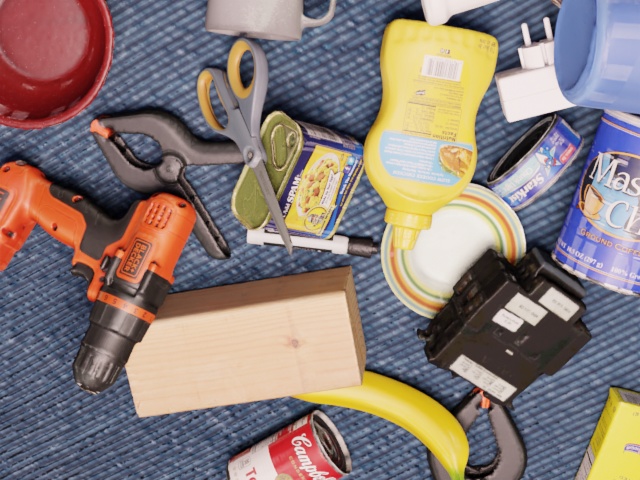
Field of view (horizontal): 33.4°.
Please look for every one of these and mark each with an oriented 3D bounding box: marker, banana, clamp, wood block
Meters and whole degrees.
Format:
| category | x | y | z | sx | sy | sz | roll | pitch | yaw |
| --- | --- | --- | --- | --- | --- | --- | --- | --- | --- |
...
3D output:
| category | x | y | z | sx | sy | sz | roll | pitch | yaw |
| --- | --- | --- | --- | --- | --- | --- | --- | --- | --- |
| marker | -0.006 | 0.001 | 0.981 | 0.121 | 0.020 | 0.020 | 7 | 106 | 3 |
| banana | 0.062 | 0.160 | 0.993 | 0.198 | 0.069 | 0.037 | 28 | 137 | 18 |
| clamp | -0.130 | -0.057 | 0.967 | 0.171 | 0.039 | 0.120 | 21 | 101 | 3 |
| wood block | -0.068 | 0.092 | 0.976 | 0.206 | 0.090 | 0.091 | -9 | 104 | 8 |
| clamp | 0.136 | 0.238 | 1.026 | 0.164 | 0.036 | 0.210 | 1 | 103 | 7 |

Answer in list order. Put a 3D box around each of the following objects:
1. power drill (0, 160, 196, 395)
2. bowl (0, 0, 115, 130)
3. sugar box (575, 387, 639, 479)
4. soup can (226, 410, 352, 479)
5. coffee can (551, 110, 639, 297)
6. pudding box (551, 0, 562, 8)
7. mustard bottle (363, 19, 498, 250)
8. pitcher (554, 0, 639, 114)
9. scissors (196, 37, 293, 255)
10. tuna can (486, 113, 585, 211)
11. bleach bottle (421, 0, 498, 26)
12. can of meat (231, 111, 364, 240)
| category | x | y | z | sx | sy | sz | roll | pitch | yaw |
| --- | --- | --- | --- | --- | --- | --- | --- | --- | --- |
| power drill | -0.220 | 0.022 | 0.938 | 0.188 | 0.057 | 0.184 | 22 | 78 | 16 |
| bowl | -0.252 | -0.181 | 0.934 | 0.162 | 0.055 | 0.162 | 1 | 106 | 5 |
| sugar box | 0.291 | 0.233 | 1.006 | 0.093 | 0.048 | 0.176 | 16 | 105 | 0 |
| soup can | -0.030 | 0.216 | 1.019 | 0.102 | 0.068 | 0.068 | -31 | 101 | 13 |
| coffee can | 0.268 | -0.035 | 0.903 | 0.103 | 0.102 | 0.140 | 16 | 107 | 0 |
| pudding box | 0.213 | -0.255 | 0.878 | 0.090 | 0.039 | 0.114 | 39 | 105 | -5 |
| mustard bottle | 0.088 | -0.086 | 0.912 | 0.096 | 0.058 | 0.192 | 9 | 96 | -8 |
| pitcher | 0.313 | -0.160 | 0.835 | 0.242 | 0.149 | 0.145 | 4 | 114 | -7 |
| scissors | -0.049 | -0.090 | 0.890 | 0.202 | 0.016 | 0.096 | 55 | 126 | 34 |
| tuna can | 0.183 | -0.067 | 0.910 | 0.033 | 0.086 | 0.086 | 43 | 105 | -6 |
| bleach bottle | 0.194 | -0.249 | 0.830 | 0.251 | 0.068 | 0.102 | -14 | 101 | 7 |
| can of meat | -0.016 | -0.053 | 0.929 | 0.083 | 0.057 | 0.102 | 10 | 112 | -40 |
